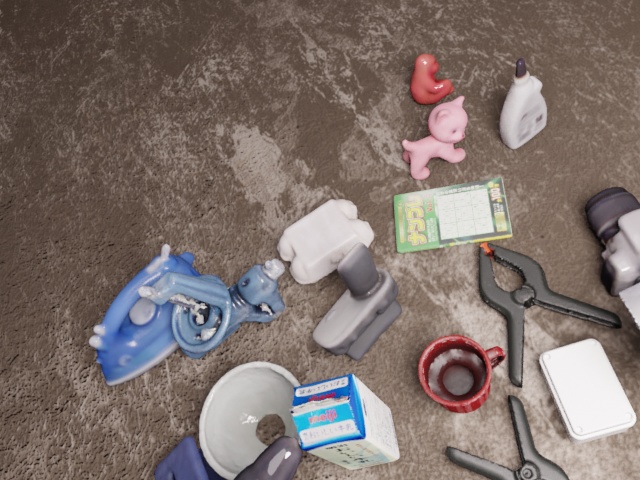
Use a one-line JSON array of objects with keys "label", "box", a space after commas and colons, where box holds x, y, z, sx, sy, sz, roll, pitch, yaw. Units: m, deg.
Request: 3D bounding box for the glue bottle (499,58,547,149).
[{"label": "glue bottle", "box": [0.313, -0.217, 0.884, 0.078, 0.173, 0.037, -36, 57, -1]}]

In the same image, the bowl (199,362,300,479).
[{"label": "bowl", "box": [-0.085, 0.266, 0.826, 0.167, 0.075, 0.167, -9, 60, 16]}]

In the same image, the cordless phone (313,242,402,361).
[{"label": "cordless phone", "box": [0.037, 0.083, 0.815, 0.093, 0.185, 0.148, 32, 77, 31]}]

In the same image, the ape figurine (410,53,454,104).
[{"label": "ape figurine", "box": [0.192, -0.292, 1.018, 0.076, 0.092, 0.077, -25, 57, 6]}]

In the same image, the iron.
[{"label": "iron", "box": [-0.294, 0.123, 0.940, 0.118, 0.142, 0.258, 35, 78, 32]}]

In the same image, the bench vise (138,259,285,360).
[{"label": "bench vise", "box": [-0.164, 0.078, 0.870, 0.121, 0.220, 0.207, 36, 79, 32]}]

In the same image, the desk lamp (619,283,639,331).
[{"label": "desk lamp", "box": [0.444, 0.096, 0.642, 0.203, 0.214, 0.117, -22, 57, 8]}]

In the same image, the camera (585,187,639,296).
[{"label": "camera", "box": [0.435, -0.015, 0.773, 0.143, 0.101, 0.136, -22, 57, 7]}]

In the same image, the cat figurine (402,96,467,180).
[{"label": "cat figurine", "box": [0.191, -0.174, 0.939, 0.128, 0.118, 0.067, -28, 57, 4]}]

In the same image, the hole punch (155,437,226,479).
[{"label": "hole punch", "box": [-0.184, 0.349, 0.807, 0.101, 0.091, 0.108, -34, 57, 0]}]

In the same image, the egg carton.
[{"label": "egg carton", "box": [0.009, 0.003, 0.937, 0.150, 0.070, 0.107, -34, 57, 0]}]

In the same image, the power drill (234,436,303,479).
[{"label": "power drill", "box": [-0.075, 0.347, 0.697, 0.075, 0.209, 0.230, 34, 78, 32]}]
